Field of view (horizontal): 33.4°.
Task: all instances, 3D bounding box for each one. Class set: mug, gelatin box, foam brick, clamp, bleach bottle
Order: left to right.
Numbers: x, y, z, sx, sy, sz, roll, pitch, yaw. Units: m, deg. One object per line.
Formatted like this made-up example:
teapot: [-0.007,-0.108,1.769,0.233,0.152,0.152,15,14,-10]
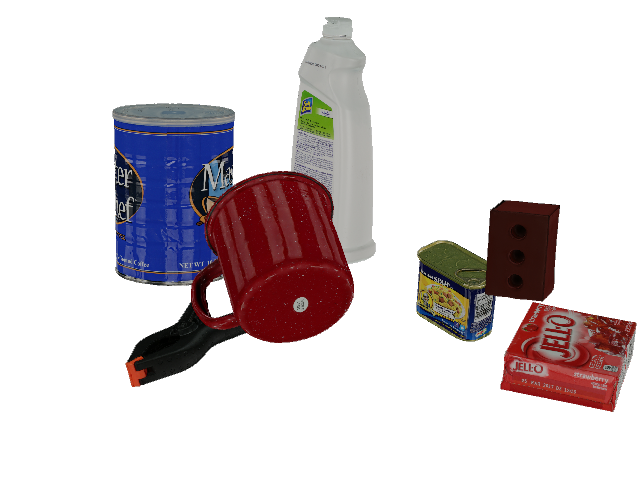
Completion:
clamp: [-0.131,0.103,1.134,0.120,0.039,0.171,-8,22,35]
mug: [-0.036,0.020,0.720,0.117,0.081,0.093,-27,-42,9]
bleach bottle: [0.017,-0.108,1.136,0.103,0.251,0.067,20,24,40]
foam brick: [0.175,0.008,0.924,0.053,0.078,0.051,6,15,21]
gelatin box: [0.166,0.075,0.709,0.073,0.030,0.089,11,23,21]

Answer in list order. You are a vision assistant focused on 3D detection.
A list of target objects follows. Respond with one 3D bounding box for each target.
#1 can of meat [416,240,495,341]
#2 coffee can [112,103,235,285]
can of meat: [0.160,0.061,1.258,0.057,0.084,0.102,-23,39,-34]
coffee can: [-0.125,-0.042,0.916,0.103,0.140,0.103,2,14,-1]
